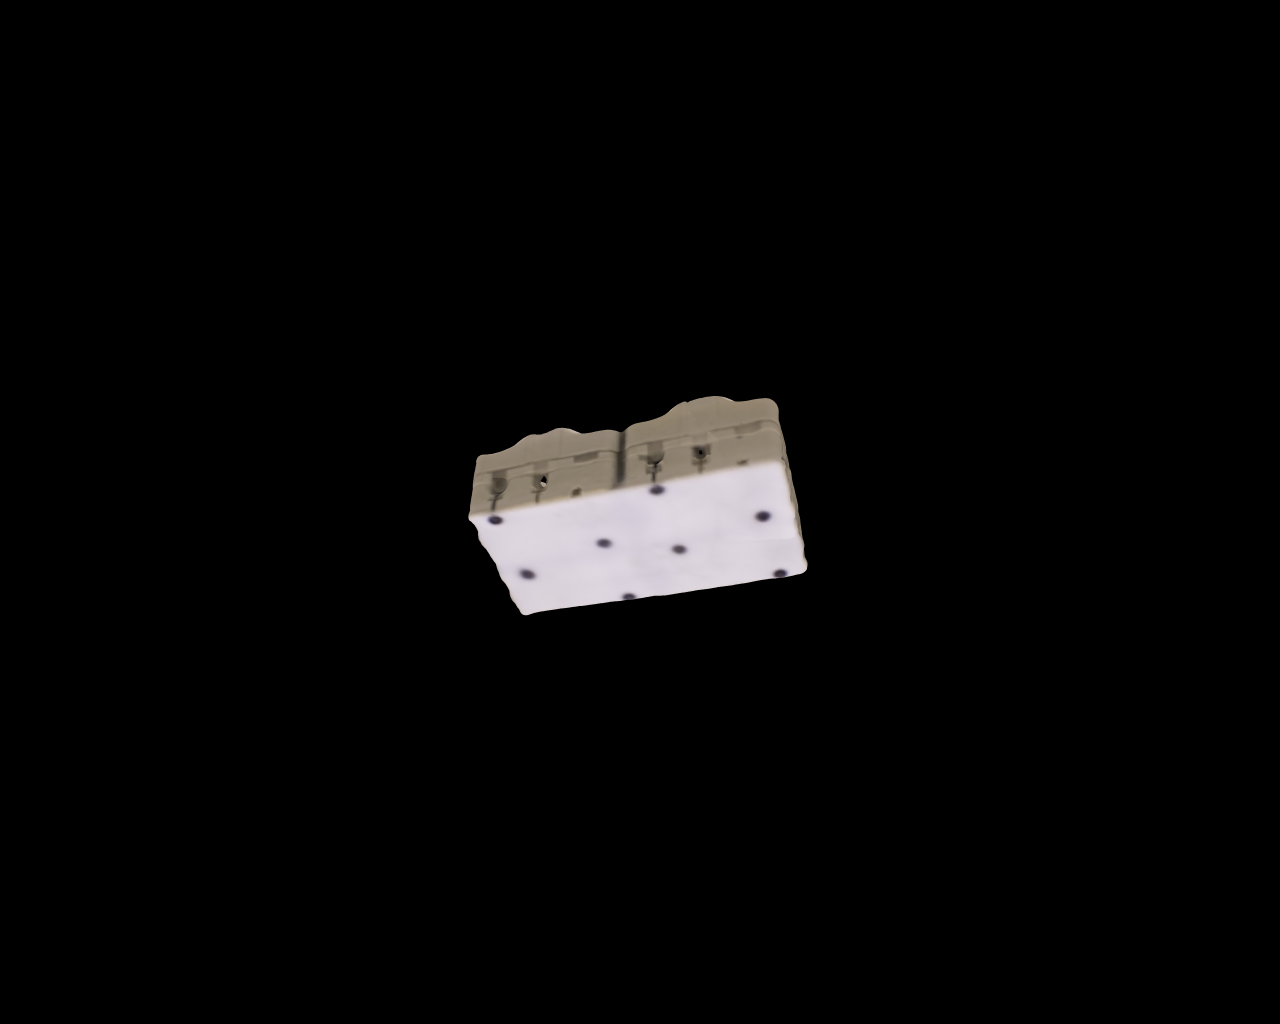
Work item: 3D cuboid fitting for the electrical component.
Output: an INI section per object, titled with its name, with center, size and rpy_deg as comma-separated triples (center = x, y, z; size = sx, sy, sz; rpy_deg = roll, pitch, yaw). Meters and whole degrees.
[electrical component]
center = 0.001, -0.003, 0.650
size = 0.186, 0.060, 0.105
rpy_deg = -10, -43, 11
